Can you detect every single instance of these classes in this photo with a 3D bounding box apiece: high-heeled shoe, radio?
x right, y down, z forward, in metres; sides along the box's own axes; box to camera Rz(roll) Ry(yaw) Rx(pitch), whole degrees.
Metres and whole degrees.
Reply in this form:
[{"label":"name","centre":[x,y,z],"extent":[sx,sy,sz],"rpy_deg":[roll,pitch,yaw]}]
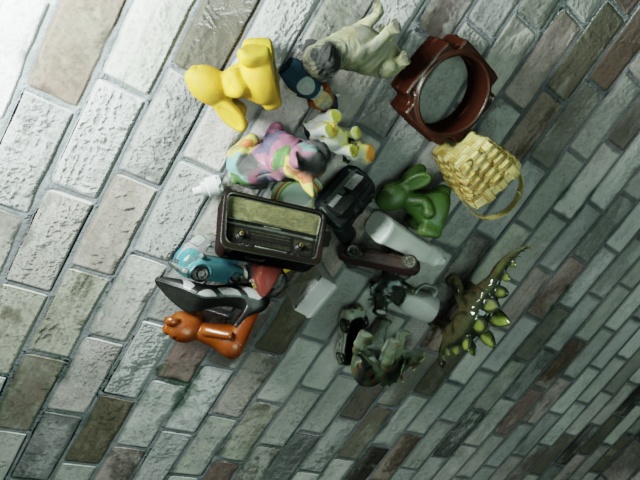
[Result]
[{"label":"high-heeled shoe","centre":[-0.238,0.107,1.228],"extent":[0.249,0.145,0.086],"rpy_deg":[28,135,4]},{"label":"radio","centre":[-0.107,-0.014,1.152],"extent":[0.229,0.131,0.073],"rpy_deg":[11,159,-16]}]

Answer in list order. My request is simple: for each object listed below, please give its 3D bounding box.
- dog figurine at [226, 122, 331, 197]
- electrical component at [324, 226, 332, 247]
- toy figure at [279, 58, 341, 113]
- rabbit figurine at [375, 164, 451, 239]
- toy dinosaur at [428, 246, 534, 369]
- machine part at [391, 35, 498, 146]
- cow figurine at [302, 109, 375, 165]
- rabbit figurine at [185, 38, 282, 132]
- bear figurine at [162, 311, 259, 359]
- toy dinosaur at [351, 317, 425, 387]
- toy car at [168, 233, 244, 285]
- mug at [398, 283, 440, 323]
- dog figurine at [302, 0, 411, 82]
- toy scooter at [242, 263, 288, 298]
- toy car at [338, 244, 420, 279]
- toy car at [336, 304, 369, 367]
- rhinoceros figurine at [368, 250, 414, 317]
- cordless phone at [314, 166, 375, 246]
[{"label":"dog figurine","centre":[-0.081,-0.145,1.060],"extent":[0.191,0.219,0.108],"rpy_deg":[-29,122,-6]},{"label":"electrical component","centre":[-0.003,-0.004,1.295],"extent":[0.063,0.021,0.093],"rpy_deg":[-2,119,-22]},{"label":"toy figure","centre":[-0.016,-0.304,1.094],"extent":[0.064,0.058,0.154],"rpy_deg":[-21,138,39]},{"label":"rabbit figurine","centre":[0.222,-0.095,1.281],"extent":[0.170,0.121,0.159],"rpy_deg":[16,114,-13]},{"label":"toy dinosaur","centre":[0.432,0.185,1.482],"extent":[0.105,0.199,0.470],"rpy_deg":[4,119,-28]},{"label":"machine part","centre":[0.274,-0.326,1.182],"extent":[0.201,0.087,0.201],"rpy_deg":[33,101,-34]},{"label":"cow figurine","centre":[0.040,-0.209,1.157],"extent":[0.167,0.098,0.068],"rpy_deg":[31,68,-39]},{"label":"rabbit figurine","centre":[-0.164,-0.296,1.019],"extent":[0.173,0.122,0.162],"rpy_deg":[-7,132,-3]},{"label":"bear figurine","centre":[-0.262,0.200,1.269],"extent":[0.196,0.132,0.120],"rpy_deg":[24,147,-2]},{"label":"toy dinosaur","centre":[0.147,0.321,1.412],"extent":[0.404,0.131,0.192],"rpy_deg":[-3,109,-59]},{"label":"toy car","centre":[-0.240,0.038,1.175],"extent":[0.161,0.109,0.102],"rpy_deg":[11,97,-37]},{"label":"mug","centre":[0.269,0.166,1.475],"extent":[0.107,0.081,0.109],"rpy_deg":[19,116,-21]},{"label":"dog figurine","centre":[0.066,-0.354,1.067],"extent":[0.191,0.121,0.172],"rpy_deg":[-30,136,3]},{"label":"toy scooter","centre":[-0.120,0.032,1.214],"extent":[0.135,0.075,0.184],"rpy_deg":[34,65,-20]},{"label":"toy car","centre":[0.146,0.049,1.318],"extent":[0.202,0.053,0.089],"rpy_deg":[12,162,7]},{"label":"toy car","centre":[0.085,0.267,1.473],"extent":[0.073,0.056,0.201],"rpy_deg":[-11,124,-25]},{"label":"rhinoceros figurine","centre":[0.187,0.117,1.415],"extent":[0.112,0.073,0.190],"rpy_deg":[0,119,-24]},{"label":"cordless phone","centre":[0.076,-0.070,1.263],"extent":[0.146,0.089,0.184],"rpy_deg":[-49,146,-13]}]
